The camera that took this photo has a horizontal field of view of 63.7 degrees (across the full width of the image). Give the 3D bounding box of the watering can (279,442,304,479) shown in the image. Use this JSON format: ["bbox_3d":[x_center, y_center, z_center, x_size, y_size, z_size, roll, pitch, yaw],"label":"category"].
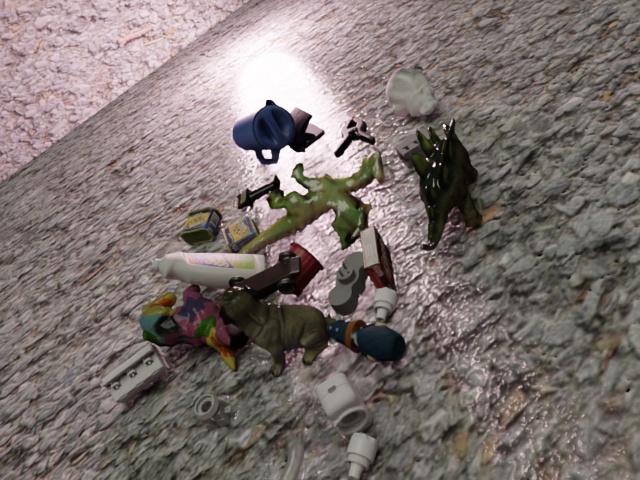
[{"bbox_3d":[-0.109,0.463,0.689,0.223,0.102,0.356,-18,41,17],"label":"watering can"}]

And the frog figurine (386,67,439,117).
[{"bbox_3d":[0.248,-0.390,1.408,0.135,0.122,0.163,-48,36,35],"label":"frog figurine"}]

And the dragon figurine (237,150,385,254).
[{"bbox_3d":[0.004,-0.061,1.220,0.245,0.120,0.414,29,74,40],"label":"dragon figurine"}]
